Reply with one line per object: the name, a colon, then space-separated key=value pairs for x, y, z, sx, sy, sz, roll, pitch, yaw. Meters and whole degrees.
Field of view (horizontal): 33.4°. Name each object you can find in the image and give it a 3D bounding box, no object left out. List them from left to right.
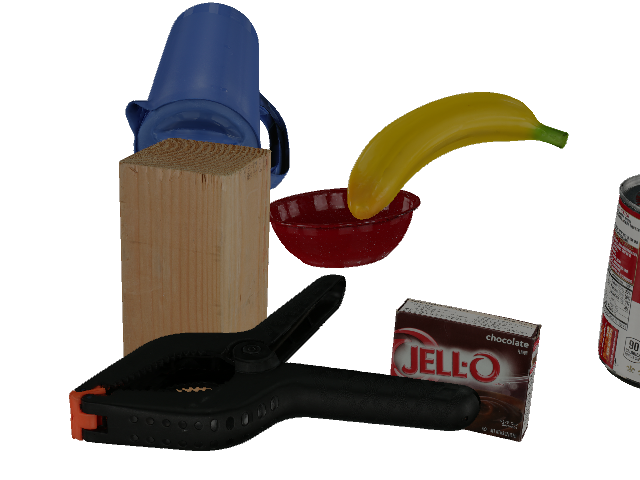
wood block: x=-0.097 y=0.033 z=0.832 sx=0.091 sy=0.206 sz=0.090 roll=9 pitch=20 yaw=17
pitcher: x=-0.118 y=-0.159 z=1.194 sx=0.145 sy=0.149 sz=0.243 roll=-11 pitch=39 yaw=9
clamp: x=-0.038 y=0.071 z=0.602 sx=0.209 sy=0.036 sz=0.165 roll=-7 pitch=25 yaw=-19
bowl: x=0.023 y=-0.011 z=1.084 sx=0.162 sy=0.055 sz=0.162 roll=-5 pitch=15 yaw=1
banana: x=0.083 y=-0.067 z=0.734 sx=0.197 sy=0.037 sz=0.070 roll=-22 pitch=42 yaw=-31
pudding box: x=0.113 y=0.101 z=0.846 sx=0.114 sy=0.090 sz=0.039 roll=9 pitch=21 yaw=17
soup can: x=0.188 y=0.022 z=0.570 sx=0.068 sy=0.102 sz=0.068 roll=1 pitch=25 yaw=0
